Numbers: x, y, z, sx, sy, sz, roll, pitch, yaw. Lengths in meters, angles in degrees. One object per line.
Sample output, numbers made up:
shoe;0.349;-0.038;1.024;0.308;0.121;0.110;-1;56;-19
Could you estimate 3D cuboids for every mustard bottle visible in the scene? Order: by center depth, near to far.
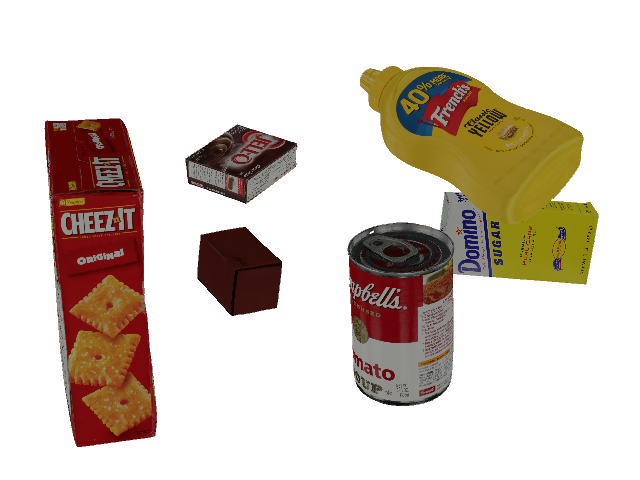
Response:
mustard bottle;0.106;-0.091;0.855;0.192;0.058;0.096;34;62;31

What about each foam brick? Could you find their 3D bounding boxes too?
foam brick;-0.079;0.029;1.035;0.052;0.051;0.078;-9;31;-29

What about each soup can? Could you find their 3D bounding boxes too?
soup can;0.053;0.048;0.701;0.068;0.102;0.068;-3;28;1

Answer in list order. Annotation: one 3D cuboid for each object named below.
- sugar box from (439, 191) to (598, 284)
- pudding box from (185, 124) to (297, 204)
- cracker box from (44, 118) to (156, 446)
sugar box;0.230;-0.003;1.257;0.176;0.093;0.048;3;22;-2
pudding box;-0.094;-0.094;1.289;0.090;0.039;0.113;19;39;25
cracker box;-0.176;0.028;0.852;0.072;0.214;0.164;-5;26;-14
